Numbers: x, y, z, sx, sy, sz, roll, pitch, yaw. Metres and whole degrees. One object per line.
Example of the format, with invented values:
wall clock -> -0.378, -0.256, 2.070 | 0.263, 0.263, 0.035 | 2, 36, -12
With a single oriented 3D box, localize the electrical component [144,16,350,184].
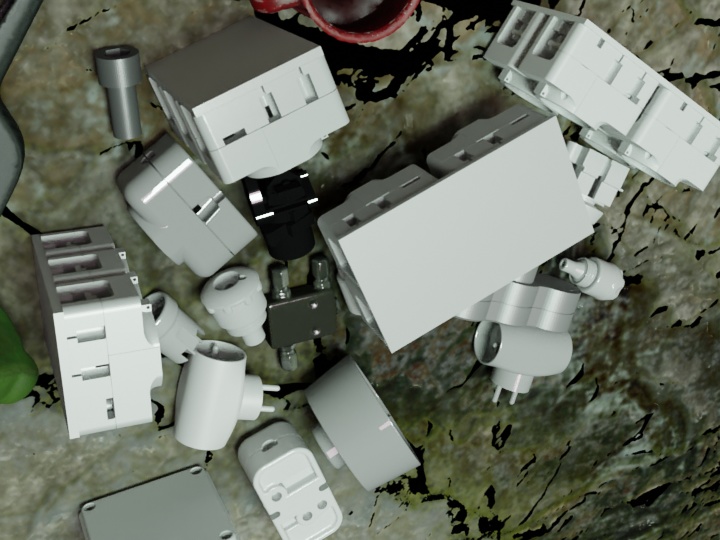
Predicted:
electrical component -> -0.078, -0.115, 0.723 | 0.089, 0.150, 0.061 | -28, 118, -11

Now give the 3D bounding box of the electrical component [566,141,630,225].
electrical component -> 0.193, -0.072, 0.920 | 0.066, 0.048, 0.055 | 22, 96, -24

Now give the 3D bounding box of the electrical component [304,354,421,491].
electrical component -> -0.005, 0.130, 0.882 | 0.060, 0.108, 0.108 | -33, 120, -1

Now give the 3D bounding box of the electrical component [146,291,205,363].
electrical component -> -0.147, 0.045, 0.823 | 0.040, 0.040, 0.046 | -46, 126, -1

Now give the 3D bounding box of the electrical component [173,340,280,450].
electrical component -> -0.103, 0.101, 0.861 | 0.079, 0.043, 0.077 | 7, 107, -26

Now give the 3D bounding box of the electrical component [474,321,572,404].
electrical component -> 0.140, 0.083, 0.960 | 0.077, 0.044, 0.079 | 10, 106, -27

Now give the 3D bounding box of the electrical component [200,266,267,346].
electrical component -> -0.093, 0.032, 0.838 | 0.048, 0.048, 0.062 | -29, 126, -11

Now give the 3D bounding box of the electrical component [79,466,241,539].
electrical component -> -0.156, 0.219, 0.849 | 0.109, 0.108, 0.056 | -17, 119, -17

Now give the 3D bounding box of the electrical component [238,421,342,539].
electrical component -> -0.060, 0.178, 0.902 | 0.054, 0.059, 0.095 | -29, 119, -11

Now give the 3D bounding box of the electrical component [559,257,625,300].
electrical component -> 0.205, 0.004, 0.963 | 0.061, 0.035, 0.035 | 20, 101, -26

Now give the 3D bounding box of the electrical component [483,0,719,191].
electrical component -> 0.198, -0.135, 0.862 | 0.186, 0.105, 0.060 | 27, 98, -30

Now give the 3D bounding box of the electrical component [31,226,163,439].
electrical component -> -0.182, 0.036, 0.738 | 0.062, 0.150, 0.089 | -9, 113, -19

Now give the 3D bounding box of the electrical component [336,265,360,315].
electrical component -> 0.000, 0.000, 0.867 | 0.040, 0.040, 0.078 | -27, 118, -12

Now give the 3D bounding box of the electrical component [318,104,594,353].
electrical component -> 0.073, -0.036, 0.823 | 0.186, 0.060, 0.105 | -30, 119, -9

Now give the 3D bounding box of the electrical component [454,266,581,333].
electrical component -> 0.130, 0.006, 0.920 | 0.138, 0.052, 0.073 | 9, 106, -27

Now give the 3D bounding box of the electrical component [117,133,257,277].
electrical component -> -0.129, -0.044, 0.785 | 0.059, 0.054, 0.095 | -42, 121, -3
